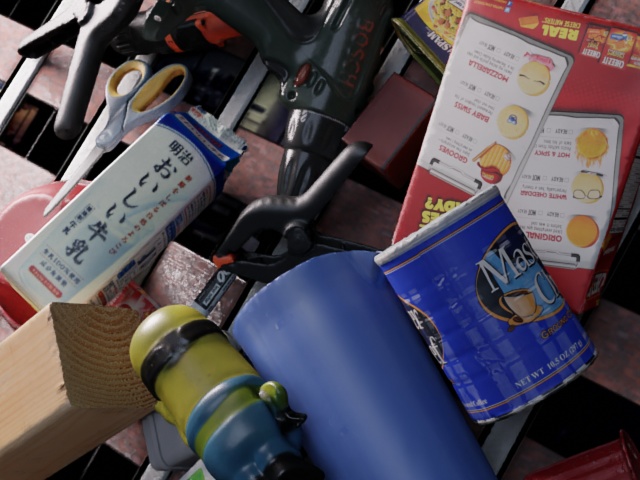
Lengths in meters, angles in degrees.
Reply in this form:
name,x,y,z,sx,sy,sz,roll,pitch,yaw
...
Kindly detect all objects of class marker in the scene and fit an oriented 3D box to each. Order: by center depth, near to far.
name,x,y,z,sx,sy,sz,roll,pitch,yaw
marker,-0.079,0.023,0.957,0.020,0.020,0.121,35,87,27

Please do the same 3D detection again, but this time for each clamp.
name,x,y,z,sx,sy,sz,roll,pitch,yaw
clamp,-0.006,0.001,0.909,0.172,0.039,0.120,-25,95,22
clamp,-0.219,-0.208,1.037,0.210,0.036,0.165,-45,50,24

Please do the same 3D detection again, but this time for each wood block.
name,x,y,z,sx,sy,sz,roll,pitch,yaw
wood block,-0.239,0.139,0.897,0.206,0.090,0.091,-34,62,34

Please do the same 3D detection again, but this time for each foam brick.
name,x,y,z,sx,sy,sz,roll,pitch,yaw
foam brick,0.066,-0.093,0.922,0.051,0.053,0.078,36,86,27

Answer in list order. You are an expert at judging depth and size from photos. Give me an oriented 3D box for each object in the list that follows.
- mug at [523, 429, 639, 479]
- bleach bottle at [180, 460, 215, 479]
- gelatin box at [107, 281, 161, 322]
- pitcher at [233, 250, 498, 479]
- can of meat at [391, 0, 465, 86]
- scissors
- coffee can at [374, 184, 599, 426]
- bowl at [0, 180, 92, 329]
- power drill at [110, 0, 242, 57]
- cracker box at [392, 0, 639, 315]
name,x,y,z,sx,sy,sz,roll,pitch,yaw
mug,0.201,0.202,0.756,0.082,0.093,0.117,-25,100,17
bleach bottle,-0.128,0.272,0.846,0.251,0.068,0.103,-45,42,17
gelatin box,-0.177,0.092,0.965,0.073,0.030,0.089,41,89,28
pitcher,0.036,0.142,0.819,0.145,0.149,0.243,-24,66,-15
can of meat,0.126,-0.177,0.926,0.084,0.057,0.102,-38,64,3
scissors,-0.210,-0.109,1.029,0.201,0.016,0.096,-42,52,-15
coffee can,0.118,0.046,0.765,0.103,0.102,0.140,-32,89,8
bowl,-0.261,0.009,1.013,0.162,0.055,0.162,-7,70,19
power drill,-0.124,-0.275,1.058,0.185,0.057,0.187,-6,72,23
cracker box,0.168,-0.071,0.832,0.164,0.072,0.214,21,102,27
